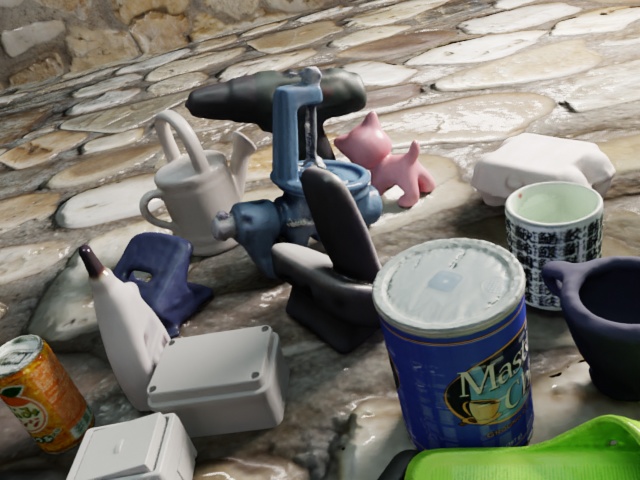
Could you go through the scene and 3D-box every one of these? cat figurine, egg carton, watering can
[{"bbox_3d":[0.085,-0.115,0.779,0.127,0.118,0.067,13,41,40],"label":"cat figurine"},{"bbox_3d":[0.259,-0.074,0.679,0.107,0.069,0.149,-34,35,-27],"label":"egg carton"},{"bbox_3d":[-0.165,-0.088,0.775,0.100,0.194,0.173,6,37,32],"label":"watering can"}]

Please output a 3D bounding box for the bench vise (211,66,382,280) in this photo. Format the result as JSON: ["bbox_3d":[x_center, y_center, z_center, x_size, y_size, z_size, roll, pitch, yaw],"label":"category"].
[{"bbox_3d":[-0.028,-0.072,0.660,0.121,0.220,0.208,17,44,42],"label":"bench vise"}]

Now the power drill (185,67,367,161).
[{"bbox_3d":[-0.040,-0.132,0.774,0.229,0.209,0.075,-19,31,-6],"label":"power drill"}]

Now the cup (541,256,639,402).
[{"bbox_3d":[0.221,0.069,0.438,0.092,0.095,0.117,-31,34,-23],"label":"cup"}]

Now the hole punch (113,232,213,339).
[{"bbox_3d":[-0.195,0.052,0.663,0.108,0.091,0.101,6,37,32],"label":"hole punch"}]

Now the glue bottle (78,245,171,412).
[{"bbox_3d":[-0.182,0.076,0.536,0.037,0.173,0.078,-13,31,6],"label":"glue bottle"}]

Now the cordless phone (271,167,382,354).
[{"bbox_3d":[0.005,0.002,0.559,0.094,0.185,0.147,-34,35,-28],"label":"cordless phone"}]
